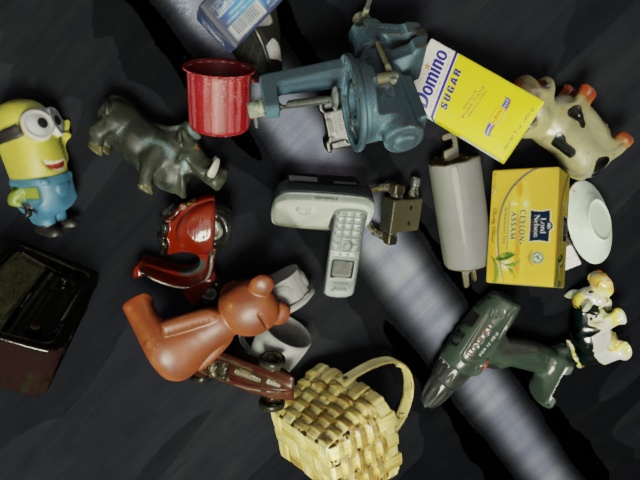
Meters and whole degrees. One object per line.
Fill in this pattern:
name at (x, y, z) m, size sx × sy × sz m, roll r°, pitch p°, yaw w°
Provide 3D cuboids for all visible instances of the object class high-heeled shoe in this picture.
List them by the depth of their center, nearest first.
high-heeled shoe at (-0.068, -0.330, 0.706) m, size 0.145 × 0.086 × 0.248 m, roll -43°, pitch 130°, yaw -25°

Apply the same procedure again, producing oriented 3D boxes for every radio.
radio at (-0.382, 0.094, 0.699) m, size 0.131 × 0.230 × 0.073 m, roll 24°, pitch 107°, yaw -17°

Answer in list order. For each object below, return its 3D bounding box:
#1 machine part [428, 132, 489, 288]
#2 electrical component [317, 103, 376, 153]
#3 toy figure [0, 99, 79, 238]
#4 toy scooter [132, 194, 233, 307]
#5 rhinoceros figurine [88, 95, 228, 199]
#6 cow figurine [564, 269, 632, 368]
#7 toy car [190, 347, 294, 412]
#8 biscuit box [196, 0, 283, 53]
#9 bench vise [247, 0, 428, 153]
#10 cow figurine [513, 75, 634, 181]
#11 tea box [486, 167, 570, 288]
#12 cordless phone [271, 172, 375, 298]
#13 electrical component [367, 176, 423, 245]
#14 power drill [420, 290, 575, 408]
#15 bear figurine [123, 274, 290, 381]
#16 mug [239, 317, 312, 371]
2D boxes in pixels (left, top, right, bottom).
machine part at (0.213, -0.043, 0.809) m, size 0.079 × 0.079 × 0.243 m, roll -14°, pitch 107°, yaw -3°
electrical component at (0.058, -0.172, 0.765) m, size 0.119 × 0.048 × 0.074 m, roll -9°, pitch 109°, yaw -2°
toy figure at (-0.381, -0.095, 0.718) m, size 0.089 × 0.082 × 0.180 m, roll -5°, pitch 110°, yaw -7°
toy scooter at (-0.199, 0.016, 0.774) m, size 0.135 × 0.075 × 0.183 m, roll 6°, pitch 117°, yaw -12°
rhinoceros figurine at (-0.219, -0.121, 0.739) m, size 0.190 × 0.073 × 0.112 m, roll 32°, pitch 90°, yaw -13°
cow figurine at (0.453, 0.133, 0.901) m, size 0.098 × 0.068 × 0.167 m, roll -19°, pitch 108°, yaw 5°
toy car at (-0.129, 0.194, 0.805) m, size 0.202 × 0.053 × 0.089 m, roll 14°, pitch 109°, yaw 28°
biscuit box at (-0.055, -0.310, 0.624) m, size 0.202 × 0.063 × 0.059 m, roll -46°, pitch 111°, yaw -3°
bench vise at (0.025, -0.201, 0.675) m, size 0.241 × 0.128 × 0.223 m, roll -11°, pitch 75°, yaw -6°
cow figurine at (0.346, -0.164, 0.787) m, size 0.195 × 0.085 × 0.127 m, roll 40°, pitch 92°, yaw -17°
tea box at (0.304, -0.017, 0.785) m, size 0.068 × 0.098 × 0.169 m, roll 11°, pitch 81°, yaw -52°
cordless phone at (-0.002, -0.002, 0.794) m, size 0.147 × 0.089 × 0.184 m, roll 3°, pitch 111°, yaw -8°
electrical component at (0.112, -0.045, 0.814) m, size 0.078 × 0.045 × 0.102 m, roll -14°, pitch 115°, yaw -35°
power drill at (0.301, 0.210, 0.904) m, size 0.207 × 0.086 × 0.232 m, roll 23°, pitch 101°, yaw -6°
bear figurine at (-0.152, 0.102, 0.750) m, size 0.196 × 0.132 × 0.120 m, roll -36°, pitch 140°, yaw -7°
mug at (-0.083, 0.174, 0.842) m, size 0.110 × 0.081 × 0.107 m, roll 30°, pitch 109°, yaw 8°
